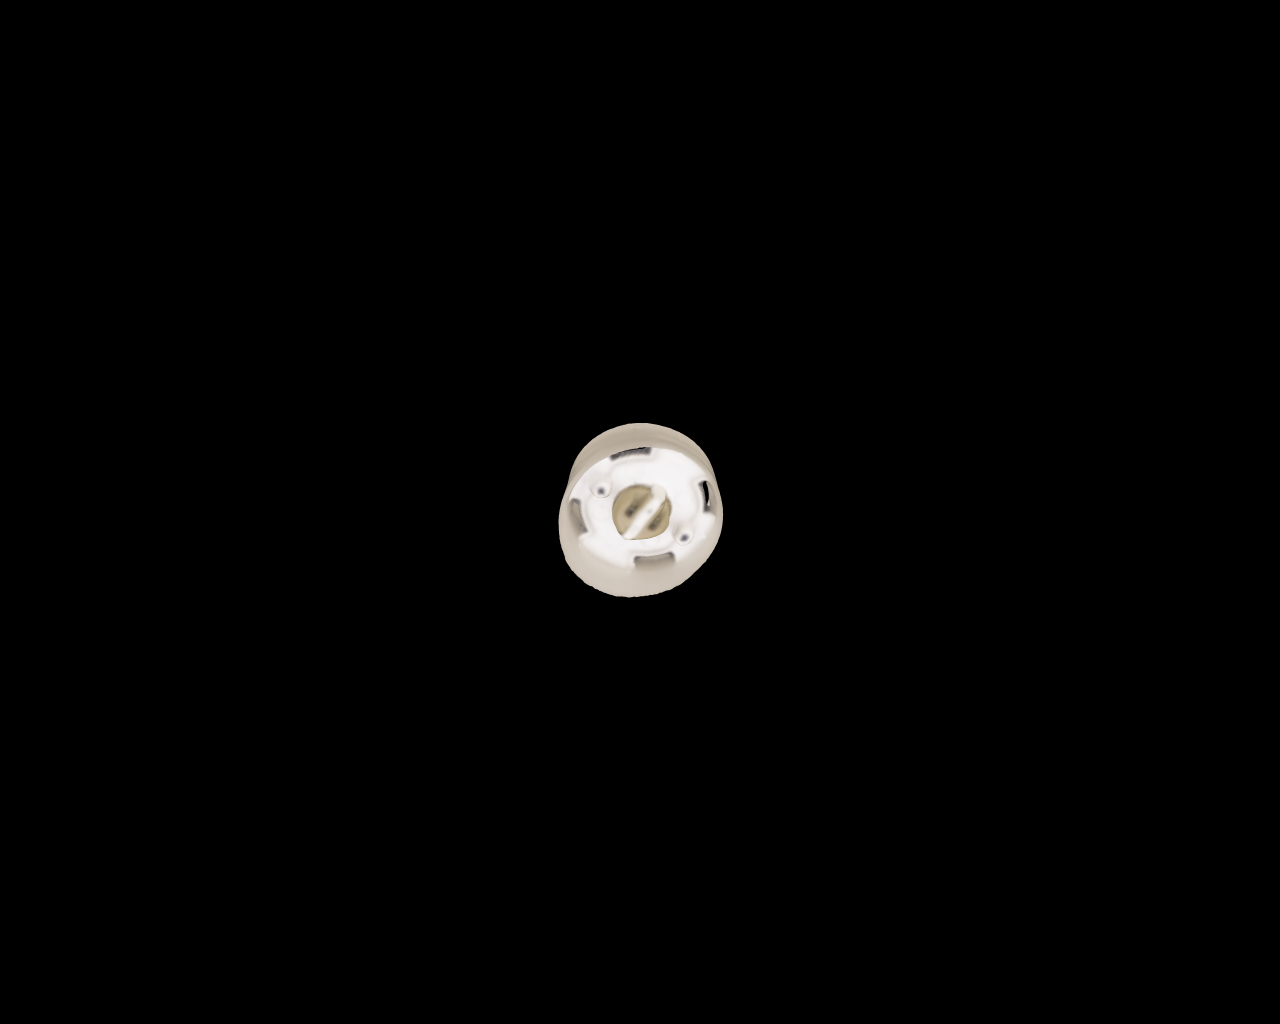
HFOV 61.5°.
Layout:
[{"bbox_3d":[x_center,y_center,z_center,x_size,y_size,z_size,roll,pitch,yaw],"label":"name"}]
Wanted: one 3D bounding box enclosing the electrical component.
[{"bbox_3d":[0.001,-0.003,0.650,0.099,0.099,0.064,0,34,0],"label":"electrical component"}]
